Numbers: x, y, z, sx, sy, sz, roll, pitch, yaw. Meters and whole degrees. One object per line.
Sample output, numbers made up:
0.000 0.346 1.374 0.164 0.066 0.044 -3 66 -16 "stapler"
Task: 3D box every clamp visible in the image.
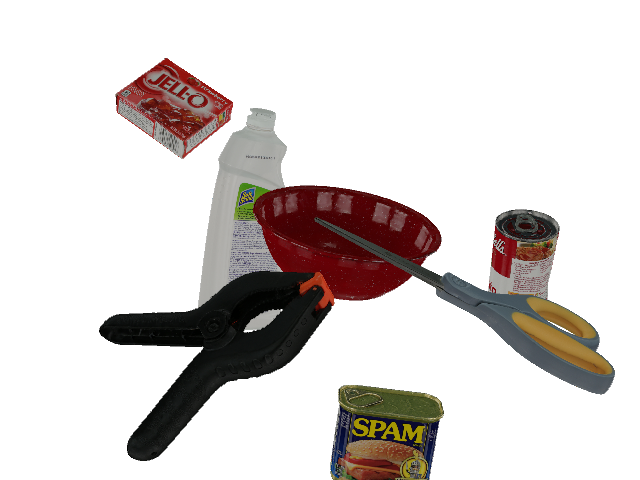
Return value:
-0.070 0.078 0.726 0.171 0.120 0.039 -21 -35 10 "clamp"

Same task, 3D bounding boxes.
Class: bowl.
0.019 0.007 0.907 0.162 0.055 0.162 8 22 -3 "bowl"

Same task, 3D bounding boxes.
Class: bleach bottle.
-0.077 -0.024 1.217 0.102 0.251 0.068 -1 20 -32 "bleach bottle"

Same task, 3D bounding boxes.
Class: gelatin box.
-0.142 -0.130 1.034 0.089 0.030 0.073 36 54 15 "gelatin box"

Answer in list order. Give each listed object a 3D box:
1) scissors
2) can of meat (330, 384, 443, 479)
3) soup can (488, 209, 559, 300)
0.097 0.031 0.672 0.202 0.016 0.096 33 22 18 "scissors"
0.062 0.193 1.037 0.102 0.084 0.057 7 16 -2 "can of meat"
0.220 0.026 1.162 0.068 0.102 0.068 1 30 -1 "soup can"
